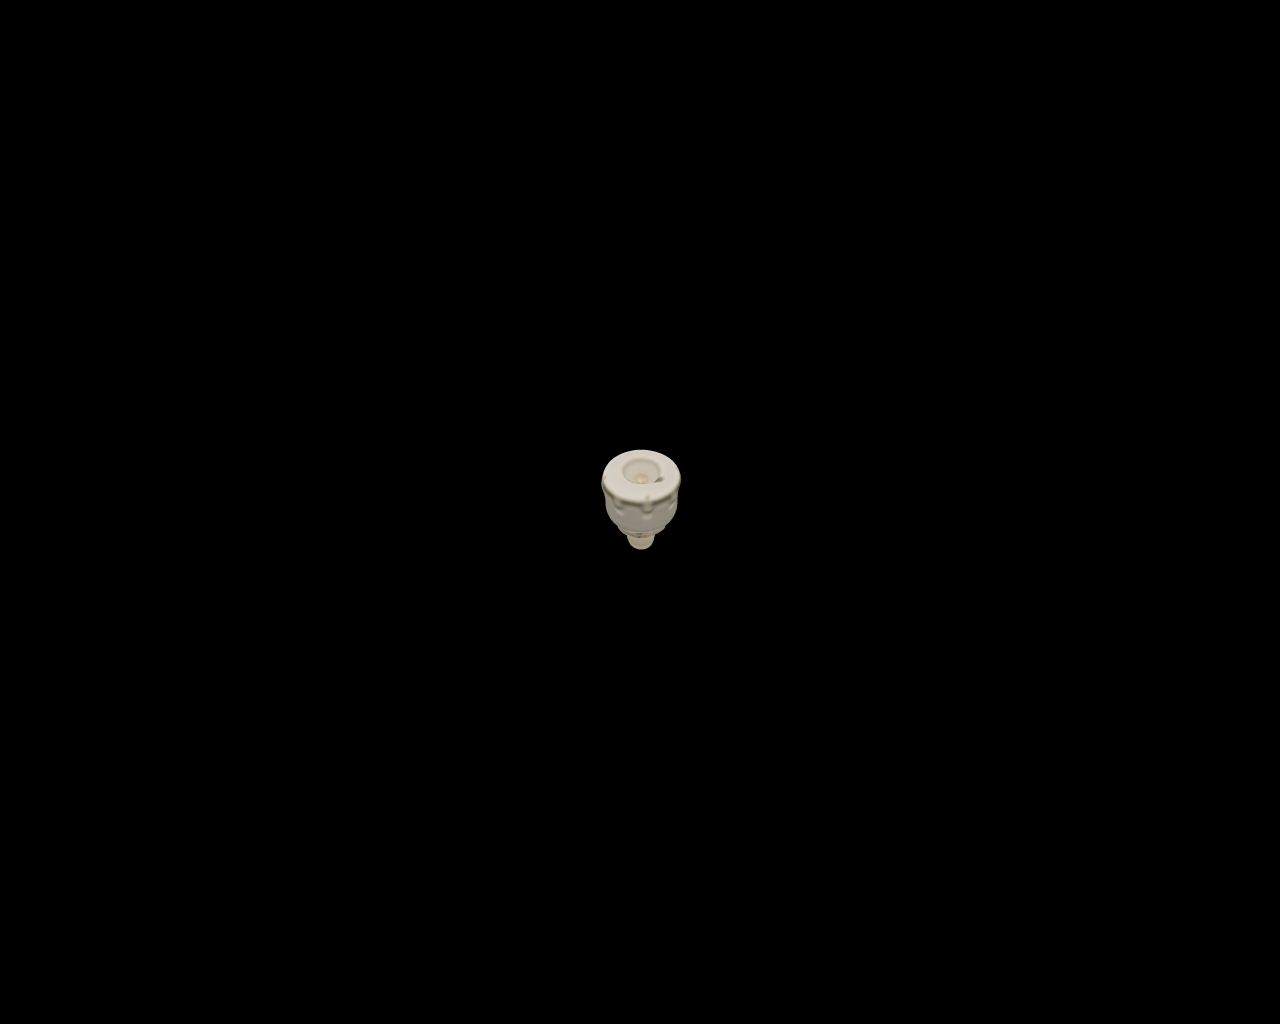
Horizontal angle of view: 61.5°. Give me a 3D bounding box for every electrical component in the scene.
[{"bbox_3d":[0.001,-0.003,0.650,0.048,0.062,0.048,0,43,0],"label":"electrical component"}]
